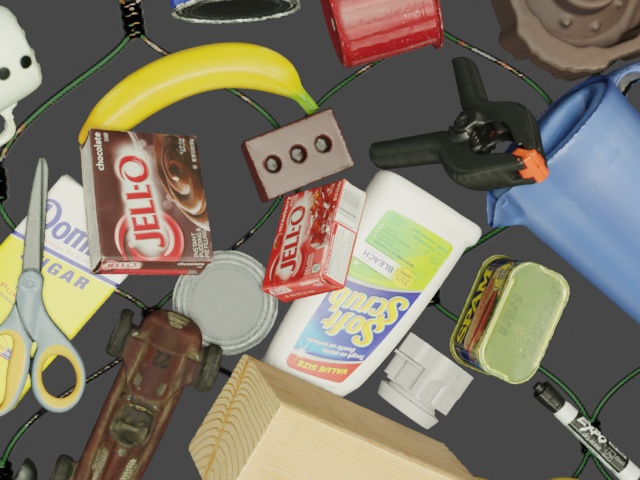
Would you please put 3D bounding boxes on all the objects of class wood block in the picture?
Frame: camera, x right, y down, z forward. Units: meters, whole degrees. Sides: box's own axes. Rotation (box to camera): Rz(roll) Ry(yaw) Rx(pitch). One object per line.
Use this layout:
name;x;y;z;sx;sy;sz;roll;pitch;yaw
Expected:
wood block;0.015;0.179;0.826;0.205;0.090;0.091;28;97;-28

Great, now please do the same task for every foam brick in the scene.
foam brick;-0.020;-0.069;0.874;0.078;0.051;0.053;-23;94;-6

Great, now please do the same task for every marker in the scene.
marker;0.230;0.166;0.926;0.121;0.020;0.020;43;86;-6

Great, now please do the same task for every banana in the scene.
banana;-0.102;-0.122;0.867;0.197;0.037;0.069;-10;83;-5

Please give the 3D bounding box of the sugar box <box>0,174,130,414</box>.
sugar box;-0.226;0.042;0.853;0.093;0.048;0.176;40;87;-6

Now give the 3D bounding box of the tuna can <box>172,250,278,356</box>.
tuna can;-0.078;0.050;0.878;0.086;0.034;0.086;0;91;-7

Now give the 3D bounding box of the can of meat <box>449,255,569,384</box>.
can of meat;0.156;0.065;0.882;0.057;0.084;0.102;24;88;-7

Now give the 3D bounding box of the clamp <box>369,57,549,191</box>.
clamp;0.111;-0.077;0.847;0.120;0.172;0.039;-47;124;6

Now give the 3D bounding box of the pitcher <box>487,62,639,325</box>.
pitcher;0.271;-0.016;0.875;0.242;0.149;0.144;42;46;-10

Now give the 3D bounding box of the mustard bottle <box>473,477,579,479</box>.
mustard bottle;0.194;0.250;0.904;0.191;0.058;0.096;2;92;-8

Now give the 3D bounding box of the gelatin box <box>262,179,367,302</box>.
gelatin box;-0.006;0.001;0.851;0.030;0.073;0.089;31;61;-33

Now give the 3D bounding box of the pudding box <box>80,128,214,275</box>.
pudding box;-0.137;-0.029;0.836;0.089;0.039;0.113;1;64;-29

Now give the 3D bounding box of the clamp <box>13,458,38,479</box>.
clamp;-0.291;0.279;0.854;0.164;0.036;0.210;-14;89;-6

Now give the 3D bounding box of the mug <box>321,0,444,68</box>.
mug;0.044;-0.198;0.868;0.081;0.093;0.117;-17;62;-2

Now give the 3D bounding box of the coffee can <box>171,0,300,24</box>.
coffee can;-0.071;-0.249;0.838;0.102;0.103;0.140;-4;92;-7

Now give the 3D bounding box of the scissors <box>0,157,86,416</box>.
scissors;-0.207;0.047;0.825;0.096;0.016;0.202;21;88;-12

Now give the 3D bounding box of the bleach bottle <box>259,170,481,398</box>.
bleach bottle;0.025;0.072;0.878;0.102;0.068;0.251;32;90;-10
